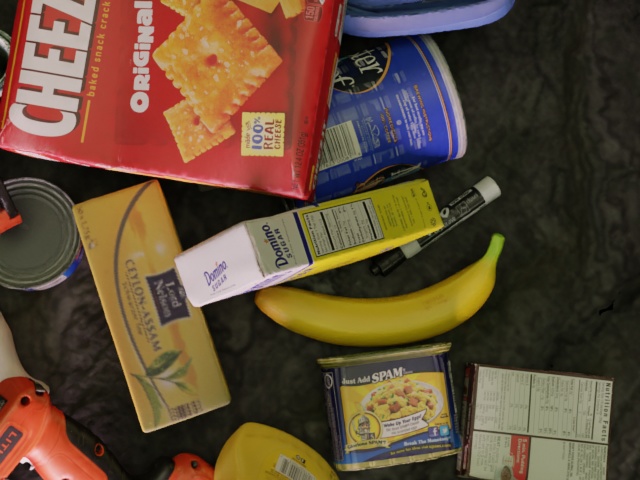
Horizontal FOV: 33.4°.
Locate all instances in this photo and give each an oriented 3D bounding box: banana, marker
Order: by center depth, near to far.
[{"bbox_3d":[0.051,0.048,0.823,0.197,0.037,0.069,-13,91,-2],"label":"banana"},{"bbox_3d":[0.090,-0.009,0.844,0.121,0.020,0.020,-35,86,-6],"label":"marker"}]

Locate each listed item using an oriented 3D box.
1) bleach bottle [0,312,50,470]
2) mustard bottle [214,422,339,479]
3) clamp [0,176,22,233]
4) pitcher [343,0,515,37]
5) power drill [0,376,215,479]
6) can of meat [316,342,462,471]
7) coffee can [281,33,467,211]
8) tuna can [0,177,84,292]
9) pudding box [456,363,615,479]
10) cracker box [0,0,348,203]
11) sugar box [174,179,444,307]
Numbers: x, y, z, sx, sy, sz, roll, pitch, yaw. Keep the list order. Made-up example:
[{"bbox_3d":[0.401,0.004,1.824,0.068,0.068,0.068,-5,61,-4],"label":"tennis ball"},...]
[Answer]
[{"bbox_3d":[-0.279,0.061,0.793,0.102,0.068,0.251,-41,89,-6],"label":"bleach bottle"},{"bbox_3d":[-0.042,0.212,0.724,0.096,0.191,0.058,37,118,-9],"label":"mustard bottle"},{"bbox_3d":[-0.271,-0.083,0.762,0.039,0.120,0.171,-37,79,-20],"label":"clamp"},{"bbox_3d":[0.026,-0.216,0.809,0.243,0.149,0.145,-10,96,-1],"label":"pitcher"},{"bbox_3d":[-0.180,0.199,0.747,0.187,0.057,0.184,42,71,-26],"label":"power drill"},{"bbox_3d":[0.053,0.125,0.806,0.102,0.057,0.084,-7,85,-4],"label":"can of meat"},{"bbox_3d":[0.027,-0.088,0.808,0.140,0.103,0.103,-20,84,-6],"label":"coffee can"},{"bbox_3d":[-0.223,-0.003,0.818,0.086,0.034,0.086,0,82,-3],"label":"tuna can"},{"bbox_3d":[0.165,0.144,0.819,0.113,0.039,0.090,7,81,-4],"label":"pudding box"},{"bbox_3d":[-0.097,-0.122,0.721,0.214,0.072,0.164,10,90,5],"label":"cracker box"},{"bbox_3d":[-0.005,0.001,0.758,0.175,0.094,0.048,-18,87,-40],"label":"sugar box"}]
